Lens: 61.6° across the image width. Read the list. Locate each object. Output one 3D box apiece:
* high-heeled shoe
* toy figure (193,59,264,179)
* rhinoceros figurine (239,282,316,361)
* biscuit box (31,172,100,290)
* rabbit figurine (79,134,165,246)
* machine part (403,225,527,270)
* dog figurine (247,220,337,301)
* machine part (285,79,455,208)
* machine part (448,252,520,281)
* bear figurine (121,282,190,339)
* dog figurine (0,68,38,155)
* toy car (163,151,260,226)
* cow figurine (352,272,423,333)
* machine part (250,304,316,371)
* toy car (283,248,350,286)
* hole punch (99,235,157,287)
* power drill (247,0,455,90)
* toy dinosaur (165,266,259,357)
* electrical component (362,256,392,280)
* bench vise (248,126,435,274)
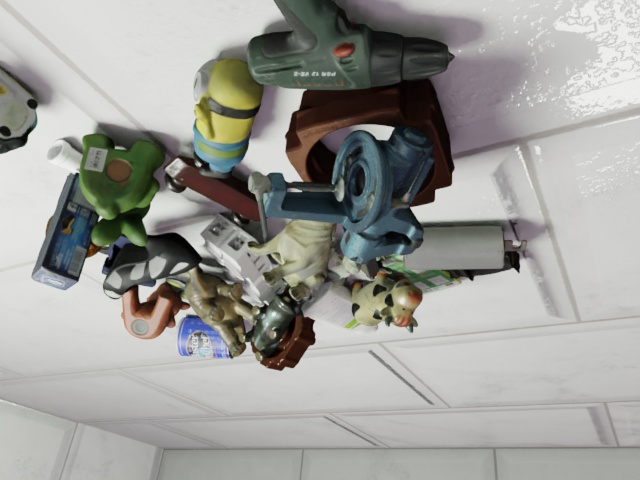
[{"bbox_3d":[-0.305,0.060,0.976,0.145,0.086,0.248,24,139,-9],"label":"high-heeled shoe"},{"bbox_3d":[-0.125,-0.159,0.717,0.089,0.082,0.180,-6,144,-15],"label":"toy figure"},{"bbox_3d":[-0.077,0.150,1.036,0.112,0.073,0.190,-12,141,-54],"label":"rhinoceros figurine"},{"bbox_3d":[-0.400,-0.023,0.868,0.059,0.203,0.063,28,144,-34],"label":"biscuit box"},{"bbox_3d":[-0.304,-0.067,0.856,0.121,0.159,0.170,0,165,-8],"label":"rabbit figurine"},{"bbox_3d":[0.232,0.014,0.940,0.243,0.079,0.079,-2,148,11],"label":"machine part"},{"bbox_3d":[-0.001,-0.001,0.909,0.190,0.121,0.172,-41,153,13],"label":"dog figurine"},{"bbox_3d":[0.070,-0.126,0.731,0.202,0.087,0.200,-7,146,23],"label":"machine part"},{"bbox_3d":[0.305,0.046,1.017,0.139,0.039,0.084,-10,140,27],"label":"machine part"},{"bbox_3d":[-0.363,0.139,1.212,0.120,0.196,0.131,14,109,3],"label":"bear figurine"},{"bbox_3d":[-0.528,-0.176,0.741,0.219,0.108,0.191,-11,148,33],"label":"dog figurine"},{"bbox_3d":[-0.155,-0.086,0.866,0.089,0.053,0.202,-27,140,35],"label":"toy car"},{"bbox_3d":[0.131,0.128,1.071,0.085,0.127,0.195,19,154,-23],"label":"cow figurine"},{"bbox_3d":[-0.084,0.206,1.219,0.179,0.179,0.056,-22,143,38],"label":"machine part"},{"bbox_3d":[-0.015,0.061,1.066,0.073,0.056,0.202,33,151,-28],"label":"toy car"},{"bbox_3d":[-0.390,0.055,1.110,0.142,0.092,0.116,16,151,-22],"label":"hole punch"},{"bbox_3d":[0.016,-0.244,0.565,0.232,0.086,0.207,-2,155,18],"label":"power drill"},{"bbox_3d":[-0.211,0.141,1.139,0.199,0.105,0.470,36,157,29],"label":"toy dinosaur"},{"bbox_3d":[0.092,0.035,1.015,0.045,0.078,0.102,-37,138,-10],"label":"electrical component"},{"bbox_3d":[0.024,-0.045,0.655,0.240,0.129,0.223,1,145,-26],"label":"bench vise"}]
